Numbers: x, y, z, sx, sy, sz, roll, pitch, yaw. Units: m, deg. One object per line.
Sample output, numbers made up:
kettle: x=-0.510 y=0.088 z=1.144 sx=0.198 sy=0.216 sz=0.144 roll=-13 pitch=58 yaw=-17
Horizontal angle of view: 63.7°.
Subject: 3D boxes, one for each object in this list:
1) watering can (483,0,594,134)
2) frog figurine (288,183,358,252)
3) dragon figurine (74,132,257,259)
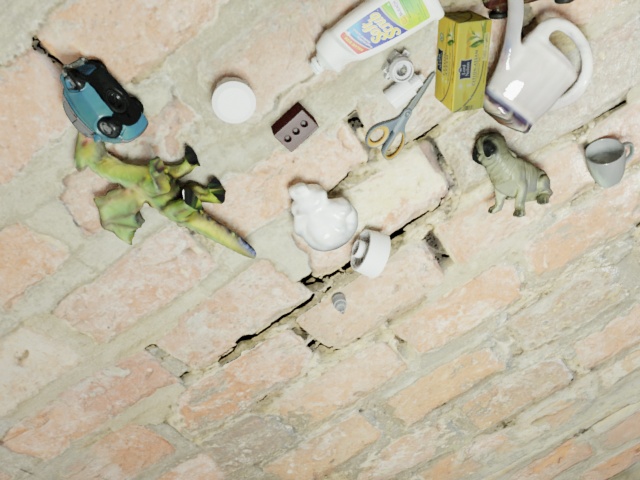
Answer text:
watering can: x=0.397 y=-0.341 z=1.004 sx=0.345 sy=0.106 sz=0.221 roll=23 pitch=115 yaw=-34
frog figurine: x=0.003 y=-0.055 z=1.097 sx=0.137 sy=0.126 sz=0.156 roll=-14 pitch=139 yaw=20
dragon figurine: x=-0.330 y=-0.063 z=1.045 sx=0.241 sy=0.125 sz=0.403 roll=-19 pitch=124 yaw=21
